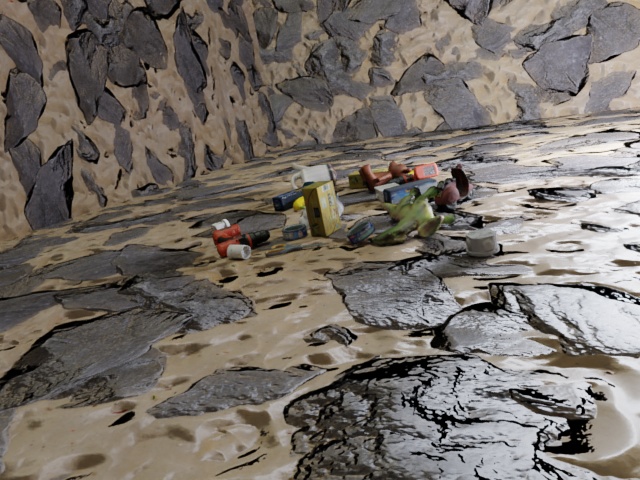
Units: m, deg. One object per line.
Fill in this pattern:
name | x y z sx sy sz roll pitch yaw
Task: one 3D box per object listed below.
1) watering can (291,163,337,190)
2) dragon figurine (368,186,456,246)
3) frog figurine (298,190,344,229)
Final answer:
watering can | -0.036 -0.320 2.518 0.224 0.102 0.355 -13 34 -1
dragon figurine | 0.242 -0.059 1.555 0.245 0.121 0.409 -30 14 -28
frog figurine | 0.006 -0.093 1.848 0.138 0.120 0.162 13 63 39
